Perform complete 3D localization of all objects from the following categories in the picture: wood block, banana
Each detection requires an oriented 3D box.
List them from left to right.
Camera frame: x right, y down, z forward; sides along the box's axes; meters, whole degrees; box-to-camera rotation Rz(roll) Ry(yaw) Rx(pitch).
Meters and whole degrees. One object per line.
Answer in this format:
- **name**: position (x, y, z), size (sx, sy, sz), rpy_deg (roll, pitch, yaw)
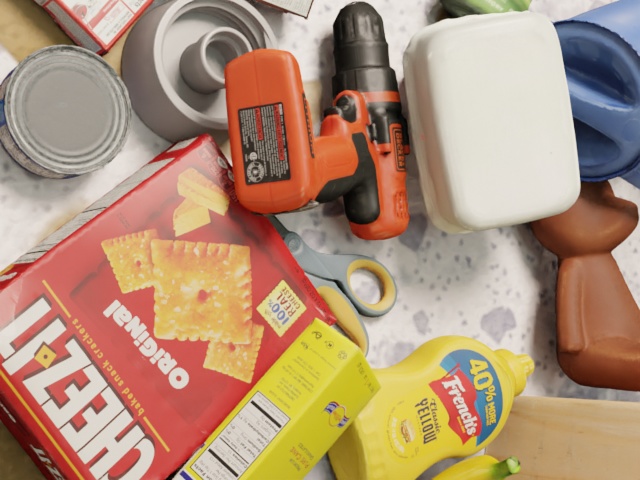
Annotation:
- **banana**: position (0.063, 0.216, 0.793), size (0.198, 0.069, 0.037), rpy_deg (-39, 73, 2)
- **wood block**: position (0.230, 0.175, 0.824), size (0.090, 0.206, 0.090), rpy_deg (19, 76, -28)

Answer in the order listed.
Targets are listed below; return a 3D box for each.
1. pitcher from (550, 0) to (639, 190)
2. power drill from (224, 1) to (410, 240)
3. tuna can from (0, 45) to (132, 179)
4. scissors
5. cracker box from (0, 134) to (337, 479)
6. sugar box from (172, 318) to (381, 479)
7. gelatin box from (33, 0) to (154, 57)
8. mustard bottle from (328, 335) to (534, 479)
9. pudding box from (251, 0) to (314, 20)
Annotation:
- **pitcher**: position (0.282, -0.141, 0.914), size (0.242, 0.145, 0.149), rpy_deg (-29, 123, -42)
- **power drill**: position (0.006, -0.089, 0.759), size (0.187, 0.057, 0.184), rpy_deg (-6, 87, -60)
- **tuna can**: position (-0.171, -0.084, 0.708), size (0.086, 0.034, 0.086), rpy_deg (3, 84, -31)
- **scissors**: position (-0.005, 0.001, 0.811), size (0.096, 0.016, 0.202), rpy_deg (-33, 102, -31)
- **cracker box**: position (-0.115, 0.055, 0.706), size (0.213, 0.072, 0.164), rpy_deg (-41, 106, -27)
- **sugar box**: position (-0.036, 0.141, 0.713), size (0.176, 0.048, 0.093), rpy_deg (-51, 154, -11)
- **gelatin box**: position (-0.159, -0.180, 0.726), size (0.089, 0.030, 0.073), rpy_deg (45, 64, -20)
- **mustard bottle**: position (0.094, 0.127, 0.834), size (0.191, 0.058, 0.096), rpy_deg (-18, 97, -32)
- **pudding box**: position (-0.043, -0.217, 0.765), size (0.113, 0.039, 0.090), rpy_deg (12, 105, -41)
